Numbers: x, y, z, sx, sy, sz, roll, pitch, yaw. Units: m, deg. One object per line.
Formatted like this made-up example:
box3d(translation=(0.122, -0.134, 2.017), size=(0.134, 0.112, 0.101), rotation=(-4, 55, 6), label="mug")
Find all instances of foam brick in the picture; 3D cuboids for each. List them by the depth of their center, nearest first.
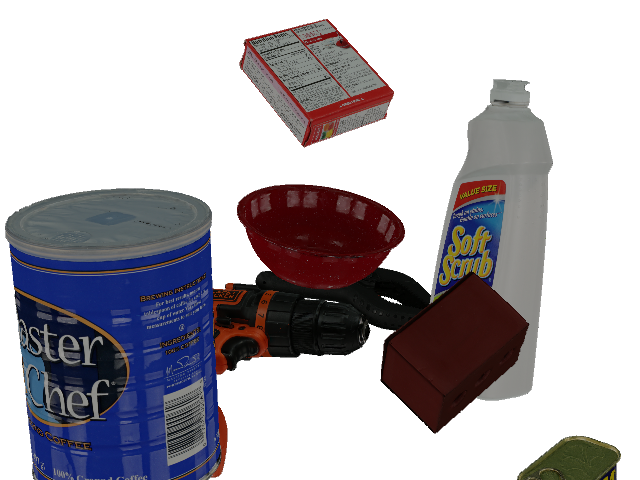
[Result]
box3d(translation=(0.082, 0.069, 0.660), size=(0.078, 0.051, 0.053), rotation=(-36, -28, -23), label="foam brick")

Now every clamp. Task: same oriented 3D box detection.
box3d(translation=(0.040, 0.055, 1.210), size=(0.210, 0.036, 0.164), rotation=(29, 36, 21), label="clamp")

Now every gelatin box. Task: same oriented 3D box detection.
box3d(translation=(-0.004, -0.113, 0.756), size=(0.073, 0.089, 0.030), rotation=(-22, -31, -29), label="gelatin box")

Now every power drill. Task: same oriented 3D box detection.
box3d(translation=(-0.072, 0.095, 0.782), size=(0.185, 0.057, 0.187), rotation=(1, 25, 19), label="power drill")

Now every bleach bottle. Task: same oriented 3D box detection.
box3d(translation=(0.136, -0.004, 0.865), size=(0.067, 0.251, 0.103), rotation=(-4, 14, -34), label="bleach bottle")

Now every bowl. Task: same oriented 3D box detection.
box3d(translation=(-0.003, 0.002, 1.022), size=(0.162, 0.055, 0.162), rotation=(7, 24, -3), label="bowl")

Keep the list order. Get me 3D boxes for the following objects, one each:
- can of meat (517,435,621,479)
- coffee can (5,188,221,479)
box3d(translation=(0.218, 0.233, 0.933), size=(0.058, 0.084, 0.101), rotation=(13, 27, 41), label="can of meat")
box3d(translation=(-0.105, 0.053, 0.558), size=(0.103, 0.140, 0.103), rotation=(-1, 18, 0), label="coffee can")
